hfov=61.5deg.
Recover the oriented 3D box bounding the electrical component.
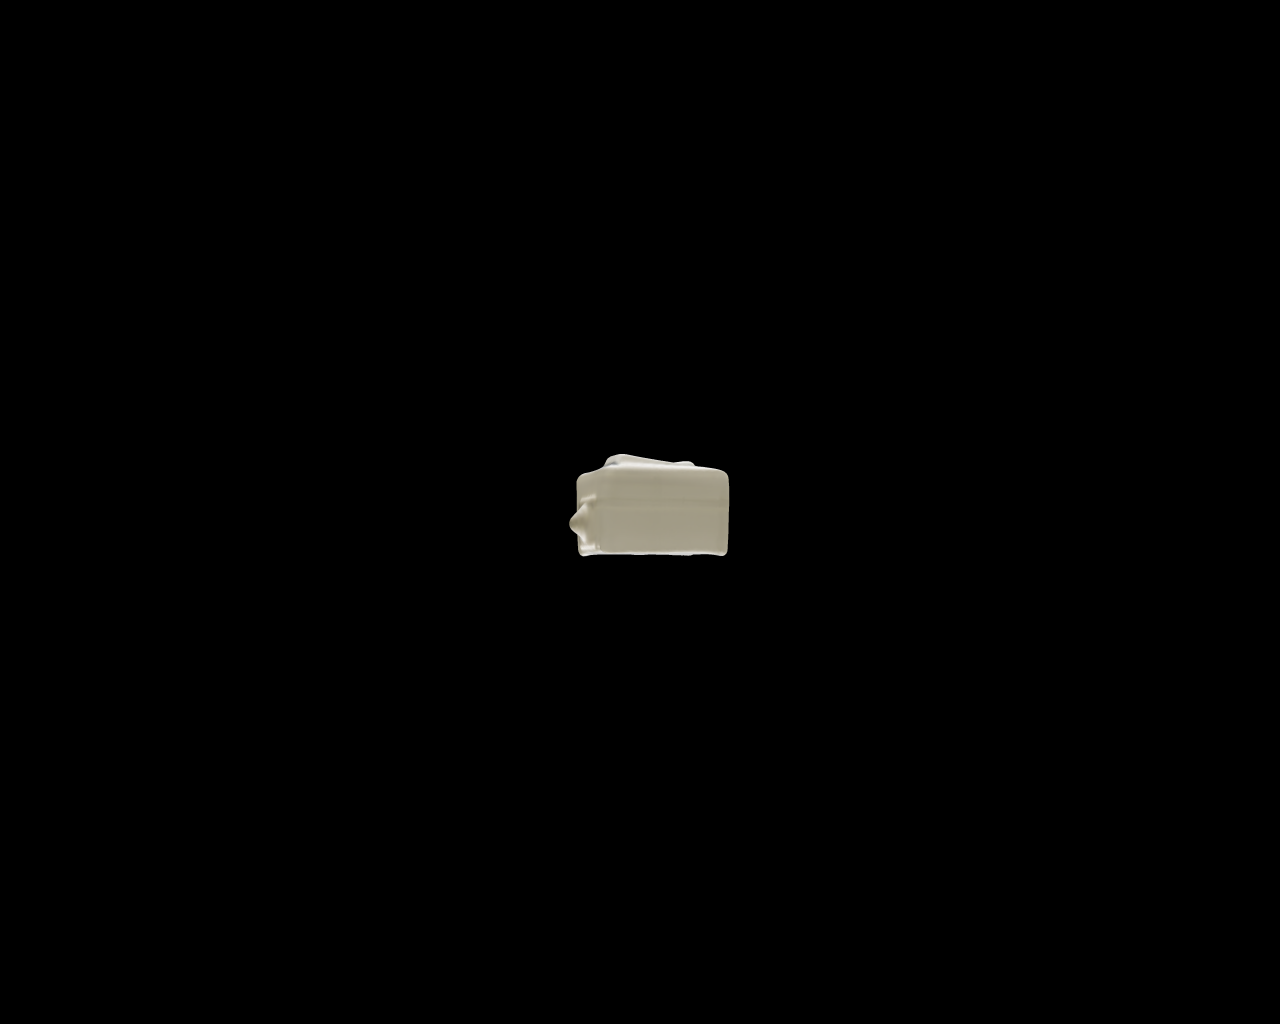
[{"bbox_3d":[0.001,-0.003,0.650,0.096,0.061,0.061,1,-4,-20],"label":"electrical component"}]
